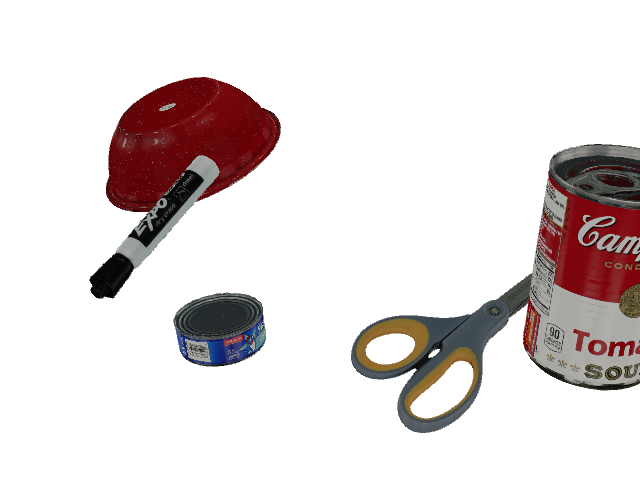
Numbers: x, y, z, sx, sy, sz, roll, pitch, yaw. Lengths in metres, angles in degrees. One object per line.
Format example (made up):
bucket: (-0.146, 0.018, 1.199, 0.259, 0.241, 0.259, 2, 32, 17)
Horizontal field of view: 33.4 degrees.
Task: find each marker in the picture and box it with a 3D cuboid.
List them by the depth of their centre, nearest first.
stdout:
marker: (-0.105, -0.009, 0.674, 0.020, 0.020, 0.121, 0, 43, 43)

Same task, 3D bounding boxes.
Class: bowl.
bowl: (-0.118, -0.092, 0.903, 0.162, 0.055, 0.162, -16, 32, 10)

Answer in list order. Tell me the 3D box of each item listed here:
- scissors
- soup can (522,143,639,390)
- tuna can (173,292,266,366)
scissors: (0.096, 0.048, 0.722, 0.096, 0.016, 0.201, 24, 50, 22)
soup can: (0.138, 0.013, 0.520, 0.068, 0.102, 0.068, 2, 27, -1)
tuna can: (-0.095, 0.085, 1.019, 0.086, 0.034, 0.086, -6, 25, 3)
